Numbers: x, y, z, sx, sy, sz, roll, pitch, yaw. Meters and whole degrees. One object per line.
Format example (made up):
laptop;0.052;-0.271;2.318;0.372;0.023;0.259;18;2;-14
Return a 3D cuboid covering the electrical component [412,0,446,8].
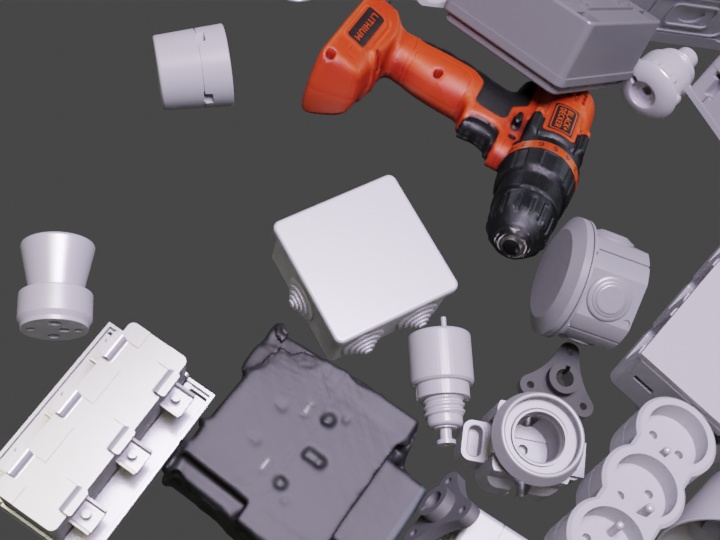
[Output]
electrical component;0.044;-0.222;0.765;0.089;0.050;0.055;-4;36;-38

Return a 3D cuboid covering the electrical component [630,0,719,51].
electrical component;0.248;-0.215;0.812;0.113;0.078;0.057;6;69;-8

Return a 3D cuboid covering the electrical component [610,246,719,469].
electrical component;0.248;0.045;0.710;0.089;0.061;0.150;43;66;8

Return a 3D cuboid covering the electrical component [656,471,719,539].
electrical component;0.234;0.168;0.638;0.099;0.099;0.064;42;60;8

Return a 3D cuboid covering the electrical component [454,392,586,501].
electrical component;0.103;0.107;0.659;0.078;0.057;0.058;12;66;-6

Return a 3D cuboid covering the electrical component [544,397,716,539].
electrical component;0.154;0.142;0.643;0.052;0.073;0.138;38;55;10

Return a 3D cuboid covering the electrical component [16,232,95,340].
electrical component;-0.184;0.010;0.652;0.045;0.045;0.055;0;68;-11

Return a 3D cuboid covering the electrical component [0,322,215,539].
electrical component;-0.150;0.094;0.613;0.079;0.063;0.121;34;66;5

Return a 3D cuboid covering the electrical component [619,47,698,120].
electrical component;0.226;-0.144;0.797;0.062;0.048;0.048;-38;79;-29

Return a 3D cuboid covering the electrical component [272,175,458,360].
electrical component;0.000;0.000;0.689;0.100;0.048;0.099;-24;74;-19

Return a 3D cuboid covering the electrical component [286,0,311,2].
electrical component;-0.028;-0.243;0.783;0.079;0.043;0.077;-8;68;7

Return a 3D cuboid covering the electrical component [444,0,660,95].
electrical component;0.134;-0.175;0.749;0.109;0.056;0.109;41;34;25

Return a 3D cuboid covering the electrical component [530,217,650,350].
electrical component;0.147;0.010;0.697;0.051;0.080;0.080;19;65;-8

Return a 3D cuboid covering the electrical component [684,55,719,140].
electrical component;0.320;-0.074;0.733;0.105;0.060;0.186;2;50;-34

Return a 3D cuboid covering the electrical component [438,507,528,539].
electrical component;0.079;0.181;0.618;0.077;0.065;0.047;32;65;3

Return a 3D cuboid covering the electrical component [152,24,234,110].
electrical component;-0.113;-0.135;0.723;0.047;0.055;0.055;-9;69;-10

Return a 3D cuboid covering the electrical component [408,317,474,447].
electrical component;0.052;0.071;0.673;0.040;0.040;0.078;2;67;-10
